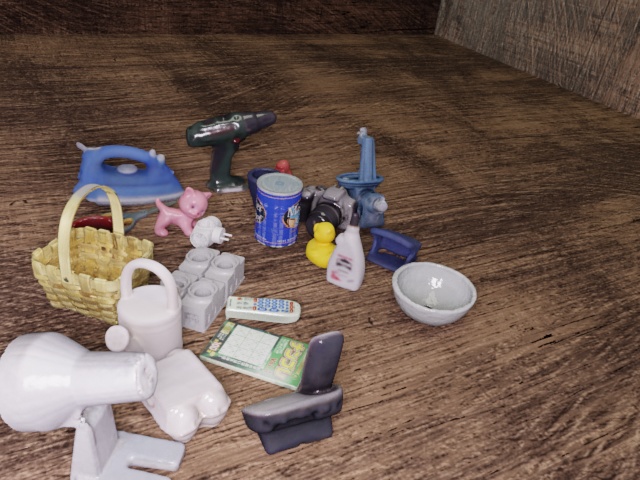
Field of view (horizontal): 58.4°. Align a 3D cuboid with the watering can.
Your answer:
[{"bbox_3d":[-0.272,0.120,0.913,0.101,0.194,0.172,3,32,-7],"label":"watering can"}]

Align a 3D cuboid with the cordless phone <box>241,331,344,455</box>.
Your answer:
[{"bbox_3d":[-0.035,0.208,0.831,0.148,0.185,0.094,-11,36,-27],"label":"cordless phone"}]

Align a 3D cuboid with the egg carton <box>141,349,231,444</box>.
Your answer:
[{"bbox_3d":[-0.212,0.231,0.865,0.107,0.069,0.149,-21,42,-38],"label":"egg carton"}]

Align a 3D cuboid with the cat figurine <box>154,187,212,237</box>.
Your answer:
[{"bbox_3d":[-0.307,-0.072,1.286,0.128,0.118,0.067,-1,33,-13],"label":"cat figurine"}]

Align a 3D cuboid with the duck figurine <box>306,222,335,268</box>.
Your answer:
[{"bbox_3d":[0.012,0.005,1.262,0.078,0.086,0.104,-8,35,-23],"label":"duck figurine"}]

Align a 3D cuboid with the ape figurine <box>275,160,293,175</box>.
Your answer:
[{"bbox_3d":[-0.101,-0.169,1.510,0.076,0.092,0.077,-18,40,-35],"label":"ape figurine"}]

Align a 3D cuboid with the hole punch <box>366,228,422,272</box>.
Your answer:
[{"bbox_3d":[0.167,0.007,1.286,0.108,0.091,0.101,22,35,23],"label":"hole punch"}]

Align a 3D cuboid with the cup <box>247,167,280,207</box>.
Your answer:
[{"bbox_3d":[-0.124,-0.118,1.421,0.117,0.095,0.092,18,33,17],"label":"cup"}]

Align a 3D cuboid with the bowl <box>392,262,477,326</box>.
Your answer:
[{"bbox_3d":[0.220,0.118,1.136,0.167,0.075,0.167,6,32,-3],"label":"bowl"}]

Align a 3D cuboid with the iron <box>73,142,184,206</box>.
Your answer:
[{"bbox_3d":[-0.458,-0.168,1.385,0.259,0.141,0.118,-2,33,-15],"label":"iron"}]

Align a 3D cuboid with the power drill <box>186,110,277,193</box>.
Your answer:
[{"bbox_3d":[-0.227,-0.231,1.472,0.230,0.208,0.075,-7,34,-22],"label":"power drill"}]

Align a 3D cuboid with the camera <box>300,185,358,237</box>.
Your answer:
[{"bbox_3d":[0.005,-0.072,1.369,0.143,0.101,0.137,18,33,16],"label":"camera"}]

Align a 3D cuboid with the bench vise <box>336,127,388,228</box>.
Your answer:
[{"bbox_3d":[0.124,-0.153,1.411,0.122,0.220,0.206,-18,40,-34],"label":"bench vise"}]

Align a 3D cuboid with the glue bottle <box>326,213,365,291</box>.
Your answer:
[{"bbox_3d":[0.059,0.020,1.165,0.078,0.173,0.037,17,33,15],"label":"glue bottle"}]

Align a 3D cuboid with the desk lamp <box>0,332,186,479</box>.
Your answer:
[{"bbox_3d":[-0.283,0.220,0.731,0.203,0.213,0.118,8,32,2],"label":"desk lamp"}]
